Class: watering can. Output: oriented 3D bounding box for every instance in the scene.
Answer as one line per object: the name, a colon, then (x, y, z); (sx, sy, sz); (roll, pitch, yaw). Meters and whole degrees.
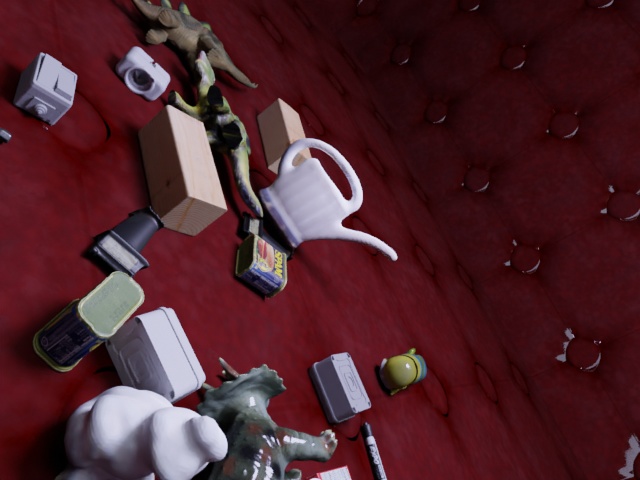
watering can: (0.004, -0.058, 1.155); (0.224, 0.104, 0.349); (-32, 83, 4)

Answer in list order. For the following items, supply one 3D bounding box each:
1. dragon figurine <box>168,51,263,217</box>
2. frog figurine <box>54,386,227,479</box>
dragon figurine: (-0.200, -0.241, 1.165); (0.121, 0.244, 0.410); (-26, 91, 14)
frog figurine: (-0.177, 0.199, 0.534); (0.158, 0.135, 0.126); (-35, 37, 22)
